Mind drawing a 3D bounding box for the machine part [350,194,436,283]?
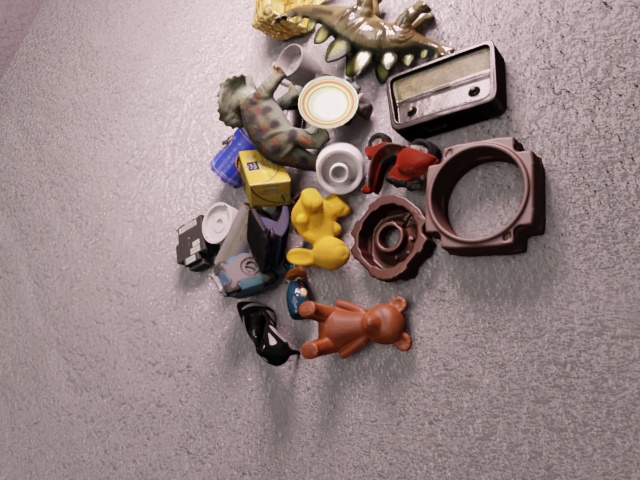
[{"bbox_3d":[0.147,-0.002,1.083,0.179,0.056,0.179,-12,70,34],"label":"machine part"}]

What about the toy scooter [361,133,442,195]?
[{"bbox_3d":[0.153,-0.144,1.098,0.184,0.075,0.135,21,80,40],"label":"toy scooter"}]

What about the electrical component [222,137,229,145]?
[{"bbox_3d":[-0.230,-0.260,1.459,0.094,0.021,0.063,-16,68,34],"label":"electrical component"}]

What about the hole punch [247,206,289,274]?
[{"bbox_3d":[-0.104,-0.006,1.203,0.142,0.092,0.116,106,147,-42],"label":"hole punch"}]

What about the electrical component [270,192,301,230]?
[{"bbox_3d":[-0.073,-0.070,1.278,0.102,0.045,0.078,-52,25,11],"label":"electrical component"}]

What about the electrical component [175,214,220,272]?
[{"bbox_3d":[-0.329,0.015,1.437,0.115,0.058,0.134,-25,64,32],"label":"electrical component"}]

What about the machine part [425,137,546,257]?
[{"bbox_3d":[0.295,-0.075,0.973,0.202,0.087,0.201,-4,75,35],"label":"machine part"}]

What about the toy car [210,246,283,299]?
[{"bbox_3d":[-0.170,0.091,1.262,0.109,0.162,0.102,52,154,29],"label":"toy car"}]

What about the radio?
[{"bbox_3d":[0.250,-0.288,1.072,0.230,0.073,0.131,-12,70,35],"label":"radio"}]

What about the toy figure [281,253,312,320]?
[{"bbox_3d":[-0.053,0.101,1.206,0.064,0.057,0.154,-22,60,25],"label":"toy figure"}]

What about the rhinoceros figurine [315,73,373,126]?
[{"bbox_3d":[0.045,-0.323,1.243,0.112,0.073,0.191,-49,52,4],"label":"rhinoceros figurine"}]

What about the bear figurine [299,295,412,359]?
[{"bbox_3d":[0.072,0.171,1.050,0.196,0.132,0.120,-12,75,41],"label":"bear figurine"}]

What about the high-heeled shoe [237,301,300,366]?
[{"bbox_3d":[-0.146,0.199,1.192,0.249,0.145,0.086,29,95,37],"label":"high-heeled shoe"}]

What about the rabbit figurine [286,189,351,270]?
[{"bbox_3d":[-0.002,-0.003,1.156,0.162,0.122,0.173,-45,56,25],"label":"rabbit figurine"}]

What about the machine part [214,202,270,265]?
[{"bbox_3d":[-0.190,-0.002,1.317,0.079,0.079,0.243,34,102,38],"label":"machine part"}]

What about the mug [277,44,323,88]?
[{"bbox_3d":[-0.049,-0.405,1.309,0.109,0.107,0.081,-36,57,29],"label":"mug"}]

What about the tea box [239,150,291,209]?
[{"bbox_3d":[-0.132,-0.148,1.268,0.170,0.098,0.068,-116,22,-49],"label":"tea box"}]

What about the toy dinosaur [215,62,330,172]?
[{"bbox_3d":[-0.102,-0.255,1.241,0.192,0.131,0.405,-35,75,9],"label":"toy dinosaur"}]

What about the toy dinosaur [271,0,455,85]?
[{"bbox_3d":[0.089,-0.470,1.203,0.472,0.105,0.198,33,100,28],"label":"toy dinosaur"}]

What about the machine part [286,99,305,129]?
[{"bbox_3d":[-0.055,-0.301,1.329,0.084,0.039,0.139,2,77,31],"label":"machine part"}]
